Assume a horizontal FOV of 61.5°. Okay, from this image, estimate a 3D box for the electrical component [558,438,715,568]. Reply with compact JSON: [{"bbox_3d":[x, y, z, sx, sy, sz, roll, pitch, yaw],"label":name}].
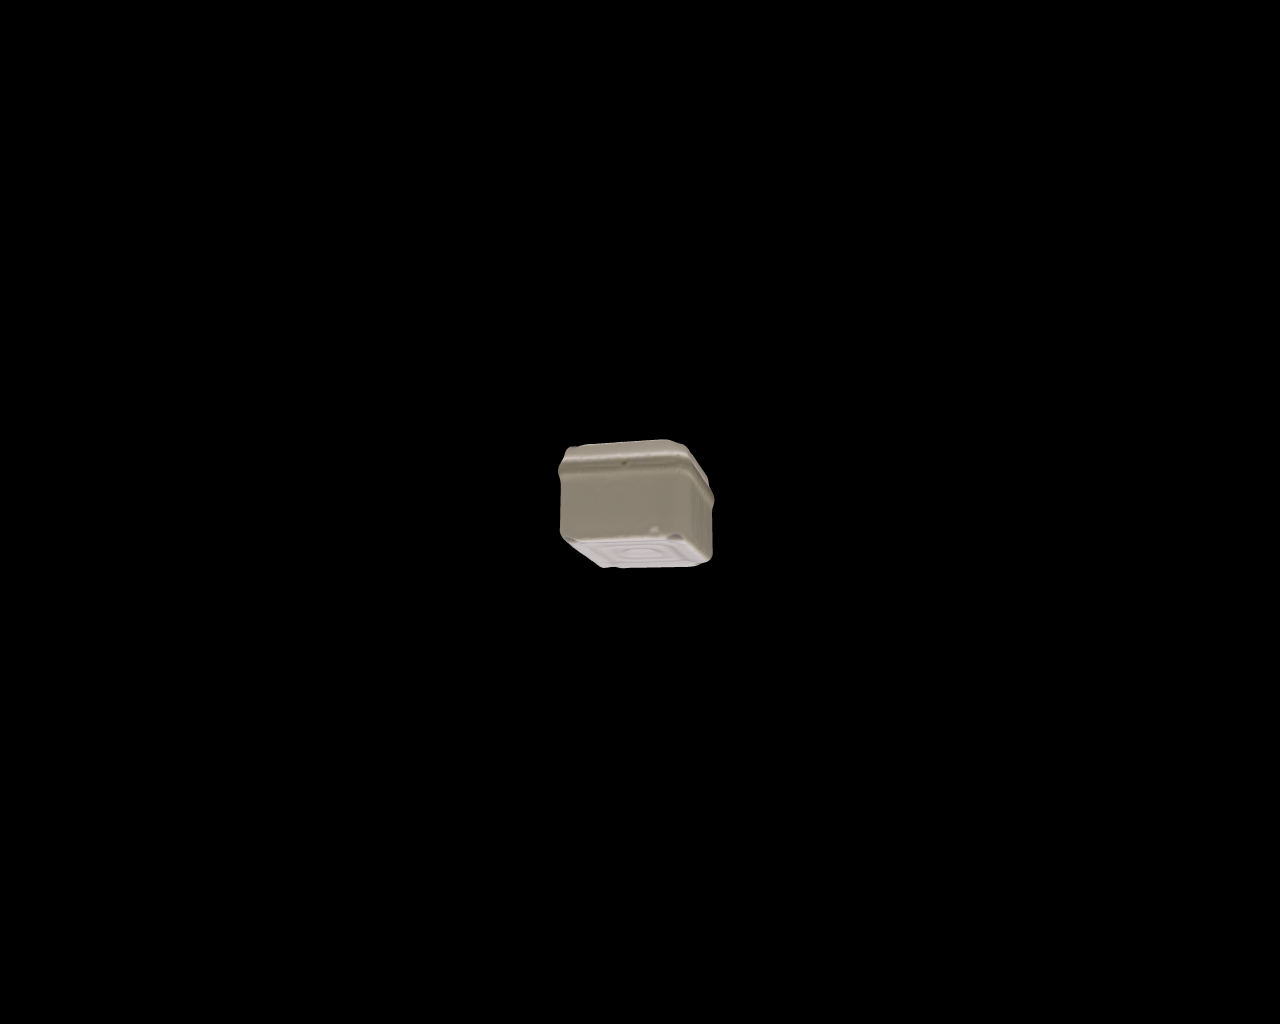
[{"bbox_3d":[0.001,-0.003,0.650,0.078,0.057,0.113,-2,-12,11],"label":"electrical component"}]
